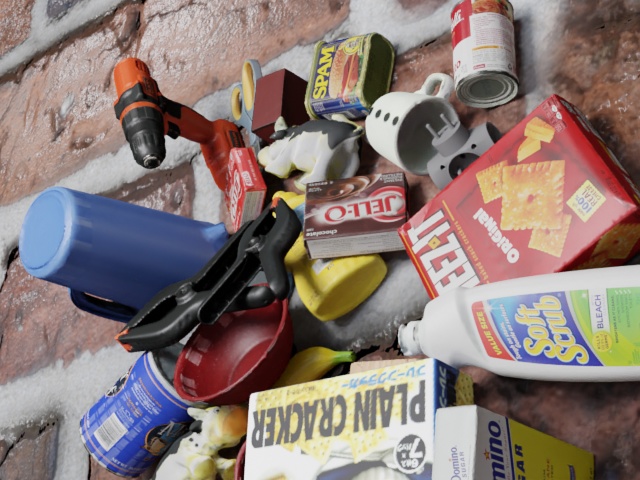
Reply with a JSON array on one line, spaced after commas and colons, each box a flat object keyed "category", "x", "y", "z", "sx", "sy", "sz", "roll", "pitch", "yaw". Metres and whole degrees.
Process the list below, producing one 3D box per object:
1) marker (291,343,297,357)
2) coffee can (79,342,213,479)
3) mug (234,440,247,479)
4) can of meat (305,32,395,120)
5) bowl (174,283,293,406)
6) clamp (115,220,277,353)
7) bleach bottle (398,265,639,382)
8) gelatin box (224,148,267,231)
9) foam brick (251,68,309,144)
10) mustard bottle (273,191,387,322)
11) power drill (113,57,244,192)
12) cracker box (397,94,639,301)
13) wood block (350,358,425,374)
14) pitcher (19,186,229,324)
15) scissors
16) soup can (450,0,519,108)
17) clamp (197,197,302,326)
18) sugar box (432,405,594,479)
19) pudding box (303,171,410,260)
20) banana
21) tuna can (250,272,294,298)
[{"category": "marker", "x": -0.071, "y": 0.118, "z": 1.242, "sx": 0.121, "sy": 0.020, "sz": 0.020, "roll": 10, "pitch": 77, "yaw": 46}, {"category": "coffee can", "x": -0.203, "y": 0.200, "z": 1.267, "sx": 0.140, "sy": 0.102, "sz": 0.103, "roll": -45, "pitch": 45, "yaw": 18}, {"category": "mug", "x": -0.035, "y": 0.248, "z": 1.087, "sx": 0.117, "sy": 0.081, "sz": 0.093, "roll": -48, "pitch": 57, "yaw": 13}, {"category": "can of meat", "x": 0.037, "y": -0.192, "z": 1.265, "sx": 0.084, "sy": 0.057, "sz": 0.102, "roll": -4, "pitch": 68, "yaw": 40}, {"category": "bowl", "x": -0.083, "y": 0.126, "z": 1.173, "sx": 0.162, "sy": 0.055, "sz": 0.162, "roll": -31, "pitch": 30, "yaw": 20}, {"category": "clamp", "x": -0.139, "y": 0.071, "z": 1.212, "sx": 0.210, "sy": 0.036, "sz": 0.165, "roll": -35, "pitch": 28, "yaw": 3}, {"category": "bleach bottle", "x": 0.190, "y": 0.082, "z": 0.918, "sx": 0.251, "sy": 0.068, "sz": 0.102, "roll": -9, "pitch": 87, "yaw": 26}, {"category": "gelatin box", "x": -0.094, "y": -0.058, "z": 1.310, "sx": 0.089, "sy": 0.030, "sz": 0.073, "roll": 104, "pitch": 153, "yaw": -46}, {"category": "foam brick", "x": -0.048, "y": -0.166, "z": 1.336, "sx": 0.051, "sy": 0.052, "sz": 0.078, "roll": -15, "pitch": 60, "yaw": 39}, {"category": "mustard bottle", "x": -0.008, "y": 0.002, "z": 1.208, "sx": 0.096, "sy": 0.058, "sz": 0.192, "roll": -41, "pitch": 45, "yaw": 4}, {"category": "power drill", "x": -0.174, "y": -0.131, "z": 1.341, "sx": 0.057, "sy": 0.187, "sz": 0.184, "roll": -38, "pitch": 47, "yaw": 22}, {"category": "cracker box", "x": 0.192, "y": -0.010, "z": 1.014, "sx": 0.214, "sy": 0.072, "sz": 0.164, "roll": -42, "pitch": 47, "yaw": 22}, {"category": "wood block", "x": 0.075, "y": 0.223, "z": 0.998, "sx": 0.091, "sy": 0.090, "sz": 0.206, "roll": -9, "pitch": 64, "yaw": 40}, {"category": "pitcher", "x": -0.240, "y": 0.023, "z": 1.288, "sx": 0.145, "sy": 0.242, "sz": 0.149, "roll": 6, "pitch": 81, "yaw": 44}, {"category": "scissors", "x": -0.090, "y": -0.133, "z": 1.383, "sx": 0.096, "sy": 0.016, "sz": 0.202, "roll": 157, "pitch": 112, "yaw": -62}, {"category": "soup can", "x": 0.174, "y": -0.199, "z": 1.128, "sx": 0.069, "sy": 0.068, "sz": 0.102, "roll": -20, "pitch": 57, "yaw": 36}, {"category": "clamp", "x": -0.056, "y": 0.016, "z": 1.135, "sx": 0.120, "sy": 0.039, "sz": 0.171, "roll": -8, "pitch": 43, "yaw": 39}, {"category": "sugar box", "x": 0.160, "y": 0.200, "z": 0.864, "sx": 0.048, "sy": 0.176, "sz": 0.093, "roll": -13, "pitch": 62, "yaw": 40}, {"category": "pudding box", "x": 0.040, "y": -0.026, "z": 1.145, "sx": 0.113, "sy": 0.039, "sz": 0.090, "roll": -8, "pitch": 43, "yaw": 10}, {"category": "banana", "x": -0.037, "y": 0.190, "z": 1.160, "sx": 0.070, "sy": 0.037, "sz": 0.198, "roll": 33, "pitch": 94, "yaw": 47}, {"category": "tuna can", "x": -0.072, "y": 0.053, "z": 1.264, "sx": 0.086, "sy": 0.033, "sz": 0.086, "roll": -21, "pitch": 57, "yaw": 36}]
